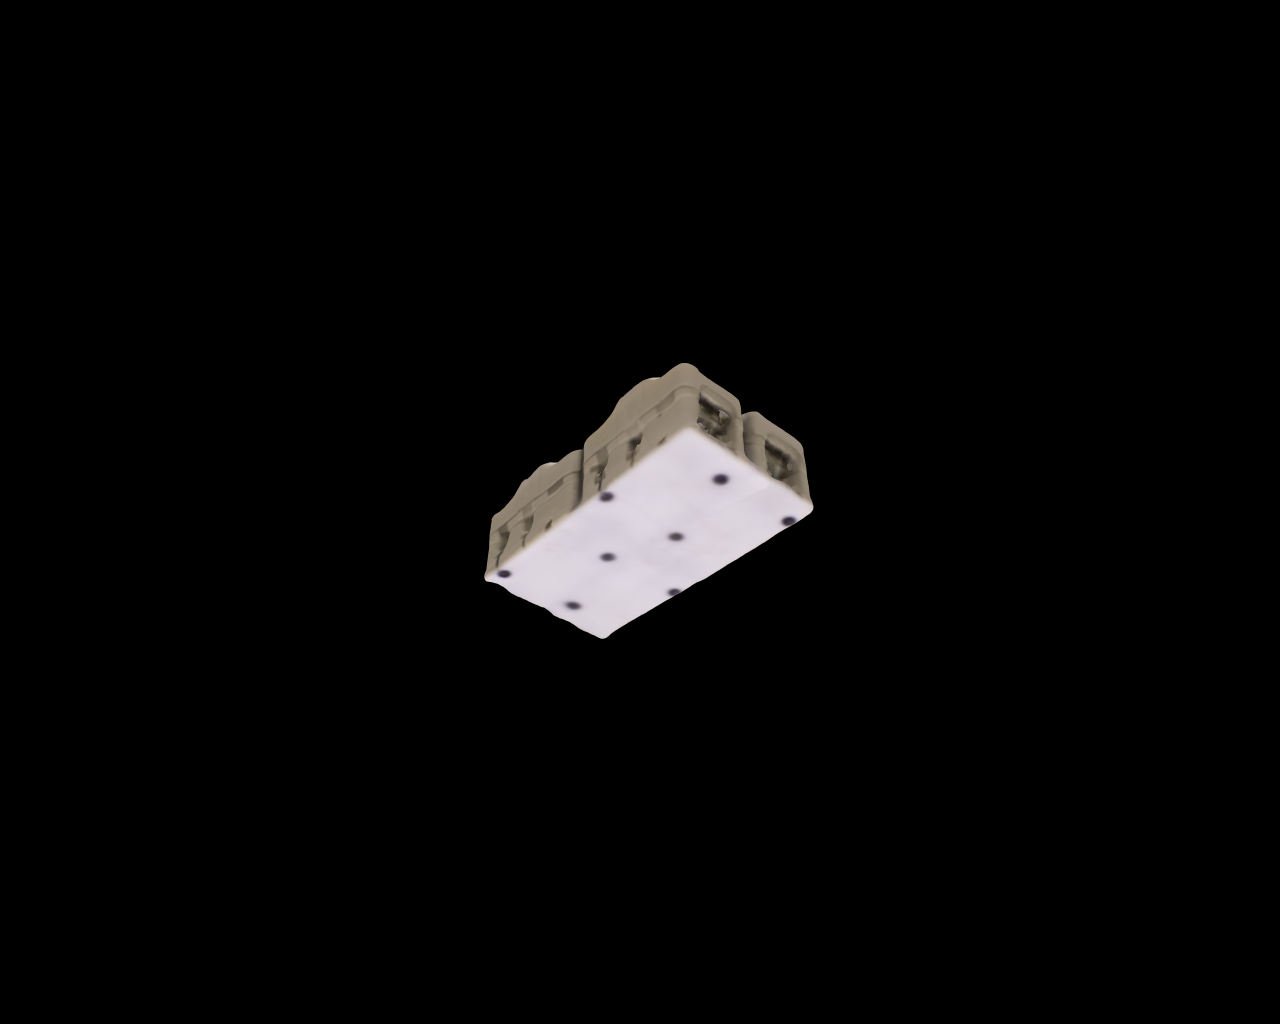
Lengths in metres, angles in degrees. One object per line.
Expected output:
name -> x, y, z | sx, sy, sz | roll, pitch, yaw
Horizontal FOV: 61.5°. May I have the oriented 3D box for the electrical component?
electrical component -> 0.001, -0.003, 0.650 | 0.105, 0.060, 0.186 | 30, -49, -31
